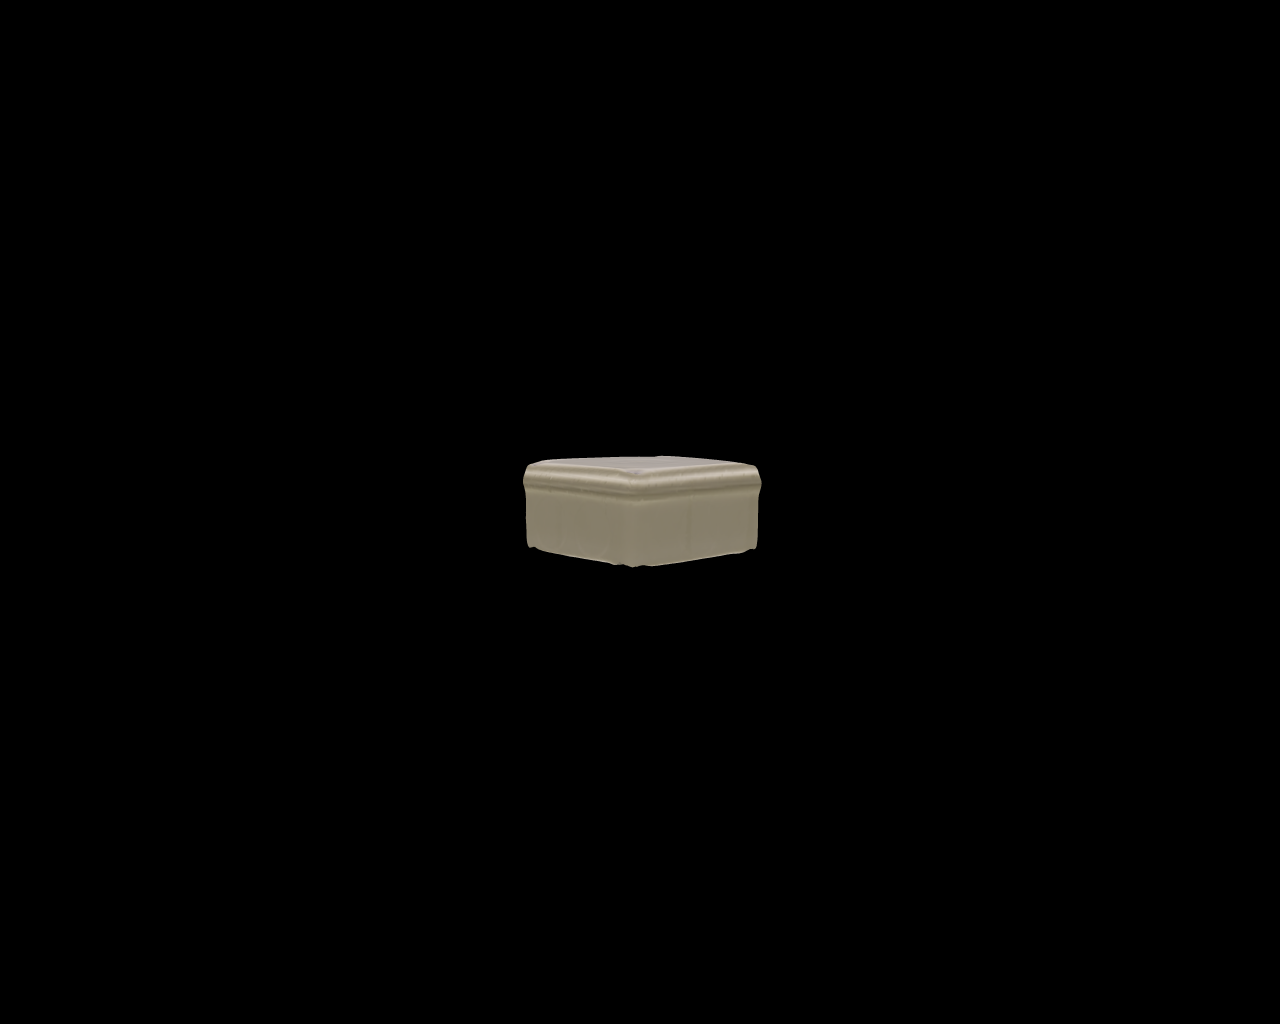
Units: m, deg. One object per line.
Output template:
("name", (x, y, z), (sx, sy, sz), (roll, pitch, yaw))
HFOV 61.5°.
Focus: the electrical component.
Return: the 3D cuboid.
("electrical component", (0.001, -0.003, 0.650), (0.109, 0.056, 0.109), (-5, 8, -40))
